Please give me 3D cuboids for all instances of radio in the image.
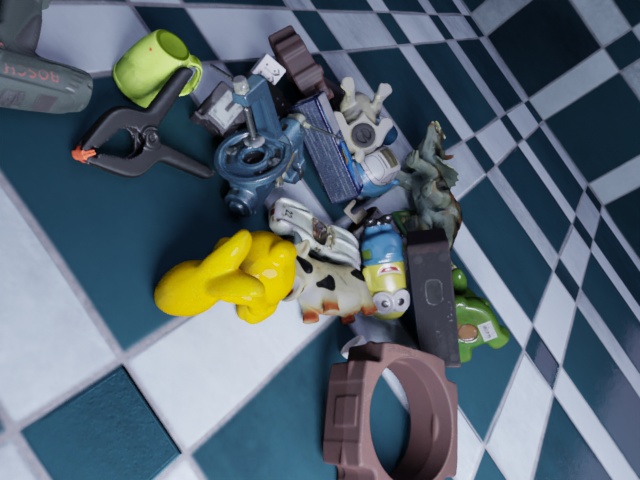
[{"bbox_3d":[0.197,0.101,0.933,0.131,0.073,0.229,-43,124,-77],"label":"radio"}]

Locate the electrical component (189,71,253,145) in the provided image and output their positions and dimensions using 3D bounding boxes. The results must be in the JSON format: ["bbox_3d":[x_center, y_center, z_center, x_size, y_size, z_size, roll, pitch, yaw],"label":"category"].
[{"bbox_3d":[-0.147,-0.220,0.875,0.074,0.048,0.119,38,75,-19],"label":"electrical component"}]

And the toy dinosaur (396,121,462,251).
[{"bbox_3d":[0.255,-0.085,1.188,0.192,0.131,0.405,20,47,-34],"label":"toy dinosaur"}]

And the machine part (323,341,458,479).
[{"bbox_3d":[0.103,0.256,0.764,0.201,0.087,0.201,21,63,-33],"label":"machine part"}]

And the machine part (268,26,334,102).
[{"bbox_3d":[-0.038,-0.333,1.057,0.179,0.056,0.179,59,1,-2],"label":"machine part"}]

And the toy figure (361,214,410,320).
[{"bbox_3d":[0.115,0.049,0.942,0.089,0.082,0.180,15,66,-71],"label":"toy figure"}]

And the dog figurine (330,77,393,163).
[{"bbox_3d":[0.067,-0.231,1.107,0.121,0.190,0.172,18,83,-8],"label":"dog figurine"}]

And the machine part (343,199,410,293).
[{"bbox_3d":[0.133,0.021,1.024,0.243,0.079,0.079,45,38,-14],"label":"machine part"}]

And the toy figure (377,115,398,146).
[{"bbox_3d":[0.114,-0.276,1.253,0.154,0.057,0.064,28,3,-31],"label":"toy figure"}]

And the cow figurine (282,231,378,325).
[{"bbox_3d":[-0.004,0.063,0.833,0.195,0.085,0.127,12,54,-45],"label":"cow figurine"}]

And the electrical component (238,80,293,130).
[{"bbox_3d":[-0.102,-0.229,0.973,0.134,0.058,0.115,35,39,-26],"label":"electrical component"}]

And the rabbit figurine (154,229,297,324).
[{"bbox_3d":[-0.118,0.054,0.680,0.173,0.162,0.122,-12,83,-33],"label":"rabbit figurine"}]

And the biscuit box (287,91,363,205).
[{"bbox_3d":[0.014,-0.166,0.995,0.202,0.063,0.059,65,26,-21],"label":"biscuit box"}]

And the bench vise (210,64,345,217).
[{"bbox_3d":[-0.083,-0.160,0.822,0.129,0.240,0.223,28,62,26],"label":"bench vise"}]

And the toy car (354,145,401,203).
[{"bbox_3d":[0.109,-0.147,1.107,0.109,0.103,0.161,57,35,4],"label":"toy car"}]

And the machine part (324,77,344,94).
[{"bbox_3d":[0.017,-0.343,1.210,0.139,0.039,0.084,17,46,-38],"label":"machine part"}]

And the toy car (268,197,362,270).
[{"bbox_3d":[-0.002,-0.003,0.909,0.201,0.056,0.073,29,44,-31],"label":"toy car"}]

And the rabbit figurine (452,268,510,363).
[{"bbox_3d":[0.280,0.142,1.084,0.159,0.121,0.170,53,14,-8],"label":"rabbit figurine"}]

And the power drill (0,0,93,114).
[{"bbox_3d":[-0.397,-0.252,0.645,0.232,0.086,0.207,10,52,-46],"label":"power drill"}]
